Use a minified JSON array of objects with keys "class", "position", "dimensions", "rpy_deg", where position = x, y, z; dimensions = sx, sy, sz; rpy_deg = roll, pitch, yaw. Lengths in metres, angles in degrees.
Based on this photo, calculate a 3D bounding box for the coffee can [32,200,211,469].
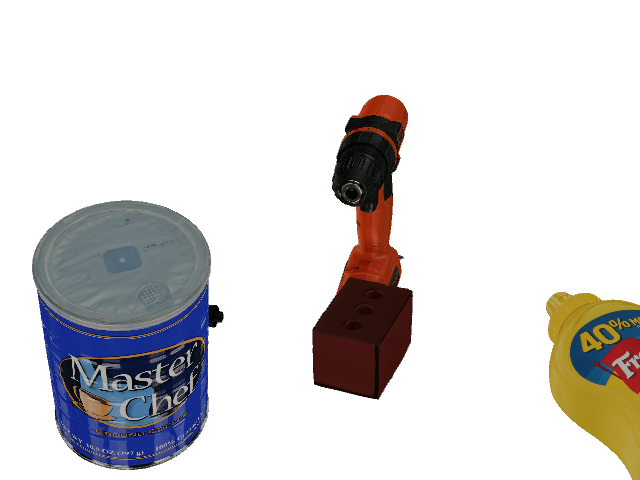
[{"class":"coffee can","position":[-0.120,0.060,0.667],"dimensions":[0.102,0.140,0.103],"rpy_deg":[3,43,-3]}]

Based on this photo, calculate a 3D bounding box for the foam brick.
[{"class":"foam brick","position":[0.032,0.071,0.792],"dimensions":[0.053,0.051,0.078],"rpy_deg":[10,32,19]}]

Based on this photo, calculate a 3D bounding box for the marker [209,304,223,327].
[{"class":"marker","position":[-0.139,0.057,0.900],"dimensions":[0.121,0.020,0.020],"rpy_deg":[6,2,16]}]

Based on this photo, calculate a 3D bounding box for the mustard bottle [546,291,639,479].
[{"class":"mustard bottle","position":[0.190,0.085,0.621],"dimensions":[0.096,0.058,0.192],"rpy_deg":[-17,33,-15]}]

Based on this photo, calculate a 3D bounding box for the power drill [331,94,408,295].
[{"class":"power drill","position":[0.045,-0.023,0.990],"dimensions":[0.057,0.188,0.184],"rpy_deg":[9,30,11]}]
